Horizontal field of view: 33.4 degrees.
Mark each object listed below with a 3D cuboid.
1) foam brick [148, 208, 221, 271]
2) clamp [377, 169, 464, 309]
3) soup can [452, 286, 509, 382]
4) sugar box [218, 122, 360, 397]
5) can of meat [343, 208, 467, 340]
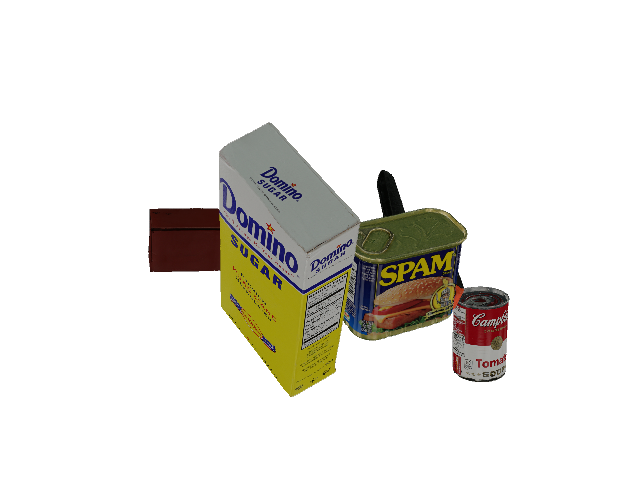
[{"bbox_3d":[-0.143,-0.001,1.132,0.078,0.051,0.053,-1,25,-11],"label":"foam brick"},{"bbox_3d":[0.072,0.004,1.196,0.164,0.036,0.210,-16,51,-35],"label":"clamp"},{"bbox_3d":[0.199,0.117,1.332,0.068,0.102,0.068,-1,18,0],"label":"soup can"},{"bbox_3d":[-0.025,0.018,0.681,0.048,0.093,0.176,-31,-28,-21],"label":"sugar box"},{"bbox_3d":[0.067,0.029,0.890,0.102,0.084,0.057,-13,35,-23],"label":"can of meat"}]
